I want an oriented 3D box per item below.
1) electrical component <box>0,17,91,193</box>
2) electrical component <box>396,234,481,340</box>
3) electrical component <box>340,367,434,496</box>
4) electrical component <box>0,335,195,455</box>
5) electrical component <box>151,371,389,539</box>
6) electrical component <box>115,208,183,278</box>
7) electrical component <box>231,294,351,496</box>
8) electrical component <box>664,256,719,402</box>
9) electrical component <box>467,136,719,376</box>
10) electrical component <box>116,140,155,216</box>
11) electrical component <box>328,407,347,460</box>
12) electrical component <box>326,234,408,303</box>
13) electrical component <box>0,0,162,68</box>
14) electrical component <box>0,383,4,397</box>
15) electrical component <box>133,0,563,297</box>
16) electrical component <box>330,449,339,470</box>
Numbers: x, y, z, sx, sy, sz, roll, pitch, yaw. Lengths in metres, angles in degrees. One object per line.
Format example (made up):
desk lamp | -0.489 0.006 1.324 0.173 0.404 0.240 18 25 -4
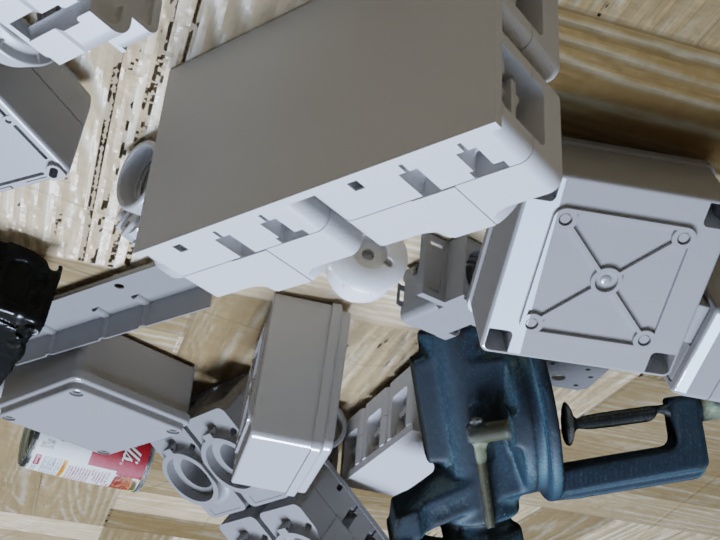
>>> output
electrical component | -0.181 -0.089 0.505 0.062 0.061 0.096 -11 141 22
electrical component | 0.060 0.014 0.669 0.081 0.042 0.064 24 147 -31
electrical component | 0.052 0.130 0.858 0.089 0.061 0.150 14 149 -17
electrical component | -0.204 0.094 0.835 0.109 0.056 0.109 -21 142 37
electrical component | -0.076 0.182 0.876 0.105 0.060 0.186 -26 105 41
electrical component | -0.115 -0.023 0.631 0.040 0.040 0.046 -17 139 34
electrical component | -0.050 0.089 0.751 0.056 0.108 0.108 12 150 -8
electrical component | 0.198 0.024 0.623 0.061 0.096 0.061 11 121 -12
electrical component | 0.122 -0.008 0.561 0.109 0.056 0.108 9 119 -7
electrical component | -0.104 -0.045 0.591 0.046 0.040 0.040 21 147 -39
electrical component | -0.038 0.138 0.904 0.045 0.045 0.055 9 151 -9
electrical component | 0.000 0.000 0.652 0.048 0.048 0.062 9 157 -9
electrical component | -0.130 -0.118 0.444 0.057 0.058 0.078 -17 145 29
electrical component | -0.283 0.098 0.870 0.078 0.040 0.040 11 150 -13
electrical component | -0.005 -0.063 0.475 0.186 0.105 0.060 -17 144 33
electrical component | -0.063 0.176 0.957 0.061 0.061 0.096 27 144 -34
